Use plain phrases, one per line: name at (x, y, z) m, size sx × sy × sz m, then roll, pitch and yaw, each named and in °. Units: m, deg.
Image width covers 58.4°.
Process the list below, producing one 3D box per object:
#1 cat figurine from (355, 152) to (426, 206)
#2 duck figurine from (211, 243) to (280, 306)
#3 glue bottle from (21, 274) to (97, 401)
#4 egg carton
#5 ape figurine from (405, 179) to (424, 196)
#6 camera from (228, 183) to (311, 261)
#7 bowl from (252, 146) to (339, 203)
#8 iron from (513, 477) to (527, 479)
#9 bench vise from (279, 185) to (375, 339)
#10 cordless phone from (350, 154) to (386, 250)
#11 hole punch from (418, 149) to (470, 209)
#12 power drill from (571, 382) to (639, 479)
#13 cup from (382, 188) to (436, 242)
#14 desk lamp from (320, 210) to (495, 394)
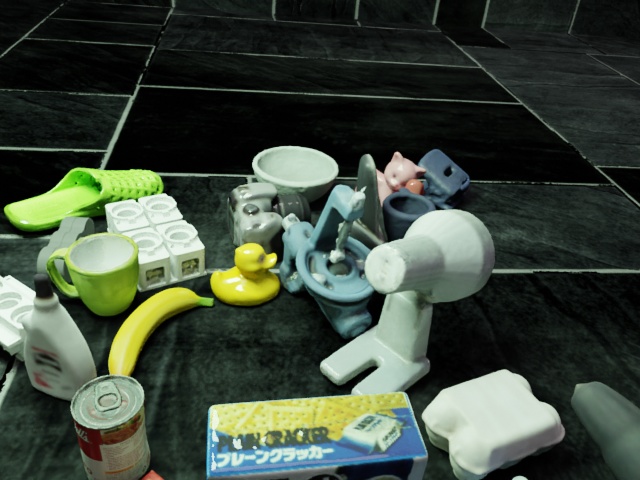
cat figurine at (0.138, -0.126, 1.125) m, size 0.127 × 0.118 × 0.067 m, roll 26°, pitch 38°, yaw 27°
duck figurine at (-0.110, 0.045, 0.853) m, size 0.105 × 0.086 × 0.077 m, roll -4°, pitch 35°, yaw -15°
glue bottle at (-0.301, 0.108, 0.646) m, size 0.078 × 0.173 × 0.037 m, roll 12°, pitch 34°, yaw 9°
egg carton at (0.199, 0.213, 0.664) m, size 0.151 × 0.069 × 0.107 m, roll -11°, pitch 37°, yaw -25°
ape figurine at (0.173, -0.070, 1.070) m, size 0.076 × 0.092 × 0.077 m, roll -20°, pitch 42°, yaw -34°
camera at (-0.081, -0.040, 0.974) m, size 0.137 × 0.101 × 0.142 m, roll -7°, pitch 36°, yaw -20°
bowl at (-0.050, -0.117, 1.119) m, size 0.167 × 0.075 × 0.167 m, roll 4°, pitch 33°, yaw -3°
iron at (0.140, 0.283, 0.482) m, size 0.118 × 0.141 × 0.259 m, roll 21°, pitch 36°, yaw 22°
bench vise at (0.000, 0.007, 0.806) m, size 0.206 × 0.220 × 0.122 m, roll 28°, pitch 39°, yaw 30°
cordless phone at (0.074, -0.072, 0.970) m, size 0.094 × 0.185 × 0.147 m, roll -1°, pitch 34°, yaw -11°
hole punch at (0.251, -0.125, 1.167) m, size 0.100 × 0.091 × 0.109 m, roll 22°, pitch 36°, yaw 23°
power drill at (0.281, 0.260, 0.479) m, size 0.076 × 0.208 × 0.228 m, roll -17°, pitch 40°, yaw -31°
cup at (0.147, -0.031, 1.002) m, size 0.091 × 0.095 × 0.117 m, roll 3°, pitch 33°, yaw -4°
desk lamp at (0.114, 0.077, 0.725) m, size 0.117 × 0.214 × 0.204 m, roll 32°, pitch 41°, yaw 33°
